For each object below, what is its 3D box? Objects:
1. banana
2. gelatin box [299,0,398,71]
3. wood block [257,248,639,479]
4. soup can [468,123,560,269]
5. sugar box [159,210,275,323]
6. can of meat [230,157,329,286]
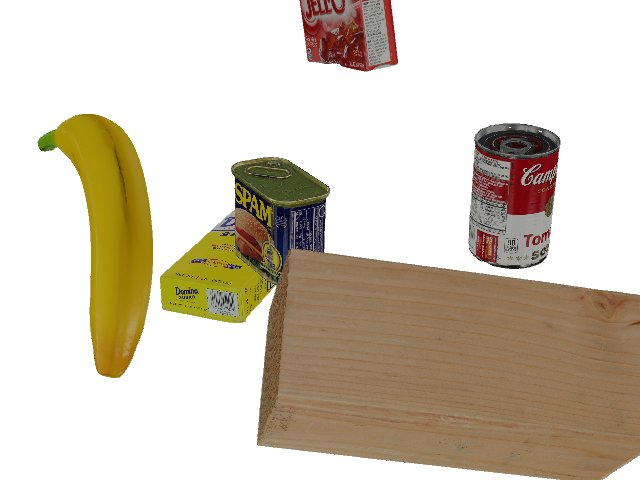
[{"bbox_3d":[-0.128,-0.014,0.639,0.037,0.198,0.070,8,-47,-34],"label":"banana"},{"bbox_3d":[0.016,-0.161,0.751,0.030,0.073,0.089,-17,21,-25],"label":"gelatin box"},{"bbox_3d":[0.073,0.075,0.615,0.206,0.091,0.090,8,-29,-7],"label":"wood block"},{"bbox_3d":[0.157,-0.036,0.874,0.068,0.102,0.068,0,27,0],"label":"soup can"},{"bbox_3d":[-0.088,0.023,1.131,0.093,0.048,0.176,9,30,18],"label":"sugar box"},{"bbox_3d":[-0.037,-0.016,0.932,0.057,0.084,0.102,-13,29,-28],"label":"can of meat"}]
